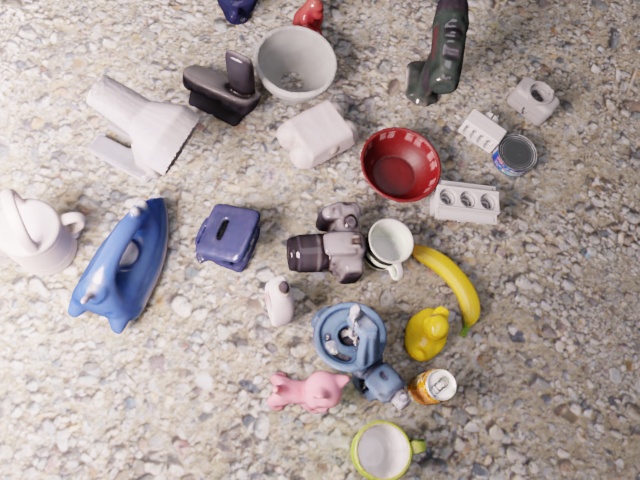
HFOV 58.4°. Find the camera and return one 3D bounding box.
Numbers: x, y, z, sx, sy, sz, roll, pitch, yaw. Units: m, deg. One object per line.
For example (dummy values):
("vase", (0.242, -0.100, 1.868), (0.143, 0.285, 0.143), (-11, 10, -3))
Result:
("camera", (0.009, 0.004, 1.031), (0.137, 0.100, 0.143), (-3, 72, -10))

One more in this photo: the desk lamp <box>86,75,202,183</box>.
("desk lamp", (-0.306, -0.182, 0.983), (0.203, 0.213, 0.118), (27, 69, 1))

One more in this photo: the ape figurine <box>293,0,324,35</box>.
("ape figurine", (-0.016, -0.466, 1.190), (0.076, 0.092, 0.078), (35, 70, 4))

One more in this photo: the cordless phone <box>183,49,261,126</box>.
("cordless phone", (-0.182, -0.309, 1.061), (0.147, 0.185, 0.094), (21, 69, -1))

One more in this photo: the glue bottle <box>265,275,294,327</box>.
("glue bottle", (-0.065, 0.093, 0.950), (0.037, 0.173, 0.078), (-15, 74, -13))

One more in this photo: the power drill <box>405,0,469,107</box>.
("power drill", (0.234, -0.374, 1.138), (0.075, 0.208, 0.229), (8, 70, -6))

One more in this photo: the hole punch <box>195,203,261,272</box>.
("hole punch", (-0.164, -0.007, 1.012), (0.101, 0.091, 0.109), (21, 70, -2))

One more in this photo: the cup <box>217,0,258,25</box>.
("cup", (-0.170, -0.476, 1.167), (0.092, 0.095, 0.118), (5, 71, -7))

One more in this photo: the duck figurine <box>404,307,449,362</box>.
("duck figurine", (0.197, 0.163, 1.015), (0.077, 0.086, 0.105), (30, 70, 2))

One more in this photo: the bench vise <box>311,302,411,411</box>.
("bench vise", (0.082, 0.172, 0.923), (0.207, 0.219, 0.121), (33, 70, 3))

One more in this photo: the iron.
("iron", (-0.324, 0.015, 0.952), (0.118, 0.141, 0.258), (20, 70, -2))

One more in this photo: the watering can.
("watering can", (-0.468, -0.011, 0.909), (0.173, 0.194, 0.101), (-40, 81, -19))

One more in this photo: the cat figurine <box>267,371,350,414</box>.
("cat figurine", (-0.019, 0.247, 0.935), (0.128, 0.117, 0.067), (5, 71, -7))

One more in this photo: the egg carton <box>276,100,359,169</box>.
("egg carton", (-0.004, -0.204, 1.116), (0.150, 0.069, 0.107), (-32, 79, -18))

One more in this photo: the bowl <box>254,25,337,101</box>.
("bowl", (-0.052, -0.341, 1.152), (0.167, 0.074, 0.167), (3, 71, -8))
